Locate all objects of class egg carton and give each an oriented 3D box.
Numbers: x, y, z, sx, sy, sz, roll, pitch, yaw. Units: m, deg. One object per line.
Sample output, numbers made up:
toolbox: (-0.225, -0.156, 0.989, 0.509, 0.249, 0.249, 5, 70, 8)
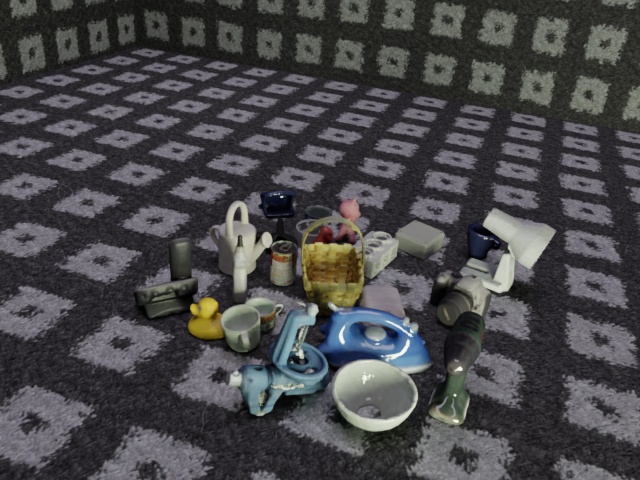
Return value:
egg carton: (0.146, 0.167, 1.371, 0.107, 0.069, 0.150, 1, 31, -7)

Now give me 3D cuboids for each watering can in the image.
watering can: (-0.208, -0.010, 1.495, 0.173, 0.194, 0.101, 5, 30, 0)

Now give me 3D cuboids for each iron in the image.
iron: (0.125, 0.204, 1.234, 0.258, 0.141, 0.118, 6, 30, 2)

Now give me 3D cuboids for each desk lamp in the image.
desk lamp: (0.494, 0.029, 1.516, 0.202, 0.214, 0.118, 21, 34, 25)

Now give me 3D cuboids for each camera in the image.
camera: (0.333, 0.141, 1.413, 0.142, 0.101, 0.137, 26, 37, 32)

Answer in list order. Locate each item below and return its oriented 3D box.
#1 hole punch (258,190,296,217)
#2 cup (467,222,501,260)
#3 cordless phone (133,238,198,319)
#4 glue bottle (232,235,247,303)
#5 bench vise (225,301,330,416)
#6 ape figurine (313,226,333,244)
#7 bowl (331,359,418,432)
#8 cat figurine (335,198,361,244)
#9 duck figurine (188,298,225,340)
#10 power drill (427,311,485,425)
hole punch: (-0.136, -0.131, 1.813, 0.109, 0.091, 0.101, -5, 32, -17)
cup: (0.473, 0.016, 1.653, 0.092, 0.095, 0.117, -11, 34, -25)
cordless phone: (-0.359, 0.079, 1.330, 0.148, 0.185, 0.093, -13, 35, -28)
glue bottle: (-0.194, 0.064, 1.391, 0.037, 0.173, 0.078, 0, 31, -9)
bench vise: (-0.067, 0.228, 1.085, 0.208, 0.220, 0.121, -23, 40, -38)
ape figurine: (0.015, 0.006, 1.603, 0.076, 0.092, 0.078, 14, 32, 15)
bowl: (0.101, 0.313, 1.111, 0.167, 0.075, 0.167, 4, 30, -2)
cat figurine: (0.087, -0.069, 1.716, 0.067, 0.118, 0.128, 7, 30, 4)
duck figurine: (-0.246, 0.170, 1.289, 0.104, 0.086, 0.077, 7, 30, 3)
power drill: (0.267, 0.250, 1.111, 0.075, 0.208, 0.230, 15, 32, 17)
